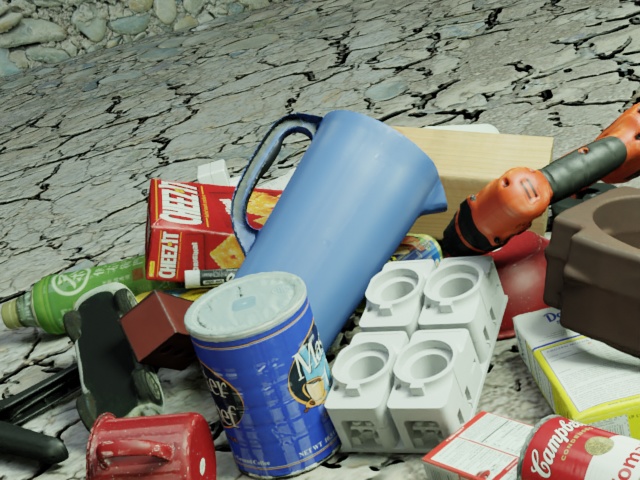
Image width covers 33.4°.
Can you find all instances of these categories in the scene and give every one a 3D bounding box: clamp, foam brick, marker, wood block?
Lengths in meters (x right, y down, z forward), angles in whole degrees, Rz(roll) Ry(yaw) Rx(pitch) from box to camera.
[{"bbox_3d":[0.302,-0.031,1.114,0.120,0.039,0.171,-8,22,-1],"label":"clamp"},{"bbox_3d":[-0.145,0.088,1.022,0.053,0.051,0.078,-39,-26,15],"label":"foam brick"},{"bbox_3d":[-0.081,0.038,1.118,0.121,0.020,0.020,-3,21,-8],"label":"marker"},{"bbox_3d":[-0.319,0.179,1.061,0.210,0.036,0.164,-11,22,14],"label":"clamp"},{"bbox_3d":[0.141,-0.058,1.146,0.206,0.091,0.090,6,38,15],"label":"wood block"}]

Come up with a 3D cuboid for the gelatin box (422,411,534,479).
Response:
[{"bbox_3d":[0.132,0.165,0.784,0.073,0.030,0.089,-31,26,-34],"label":"gelatin box"}]

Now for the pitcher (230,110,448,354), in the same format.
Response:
[{"bbox_3d":[-0.007,0.001,1.017,0.149,0.144,0.242,16,68,48],"label":"pitcher"}]

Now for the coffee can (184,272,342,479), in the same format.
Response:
[{"bbox_3d":[-0.043,0.111,0.887,0.103,0.140,0.103,-14,22,6],"label":"coffee can"}]

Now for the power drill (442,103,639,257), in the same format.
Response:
[{"bbox_3d":[0.208,-0.046,0.959,0.187,0.057,0.185,-28,-6,-16],"label":"power drill"}]

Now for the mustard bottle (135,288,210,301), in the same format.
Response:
[{"bbox_3d":[-0.150,0.087,1.129,0.192,0.058,0.096,-1,31,32],"label":"mustard bottle"}]

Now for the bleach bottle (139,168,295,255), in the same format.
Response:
[{"bbox_3d":[-0.123,-0.010,1.335,0.250,0.068,0.103,-22,21,-7],"label":"bleach bottle"}]

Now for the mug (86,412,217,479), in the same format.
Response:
[{"bbox_3d":[-0.134,0.177,0.845,0.081,0.117,0.093,-7,62,10],"label":"mug"}]

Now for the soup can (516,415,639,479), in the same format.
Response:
[{"bbox_3d":[0.190,0.161,0.703,0.068,0.068,0.102,-33,28,-34],"label":"soup can"}]

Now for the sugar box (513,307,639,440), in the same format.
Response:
[{"bbox_3d":[0.221,0.103,0.846,0.093,0.048,0.176,-14,19,1],"label":"sugar box"}]

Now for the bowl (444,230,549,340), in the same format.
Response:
[{"bbox_3d":[0.174,0.033,1.033,0.162,0.055,0.162,-14,22,6],"label":"bowl"}]

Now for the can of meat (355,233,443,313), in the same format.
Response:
[{"bbox_3d":[0.066,0.033,1.107,0.102,0.057,0.083,5,29,43],"label":"can of meat"}]

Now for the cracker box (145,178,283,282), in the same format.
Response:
[{"bbox_3d":[-0.087,-0.009,1.199,0.213,0.072,0.164,5,20,-11],"label":"cracker box"}]
